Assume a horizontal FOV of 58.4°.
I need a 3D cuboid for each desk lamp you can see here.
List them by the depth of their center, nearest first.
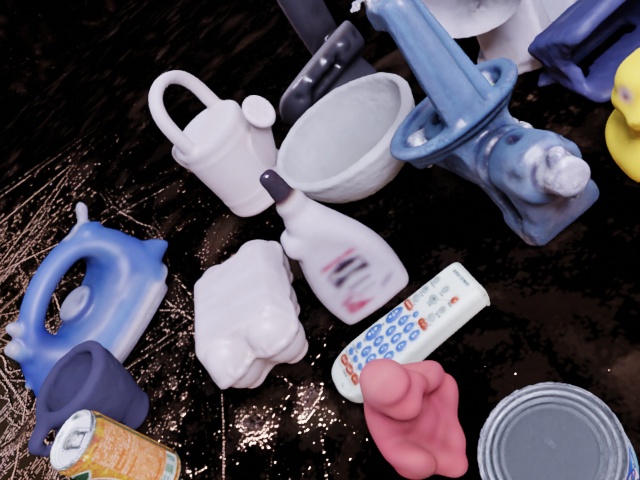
[{"bbox_3d":[0.161,-0.260,0.554,0.117,0.214,0.203,-5,51,40],"label":"desk lamp"}]

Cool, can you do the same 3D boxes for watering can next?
[{"bbox_3d":[-0.123,-0.128,0.702,0.172,0.195,0.101,-26,40,21],"label":"watering can"}]

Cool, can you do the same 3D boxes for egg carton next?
[{"bbox_3d":[-0.070,0.070,0.566,0.107,0.070,0.150,-34,38,12],"label":"egg carton"}]

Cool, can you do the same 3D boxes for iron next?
[{"bbox_3d":[-0.301,0.086,0.702,0.118,0.142,0.258,-4,52,40],"label":"iron"}]

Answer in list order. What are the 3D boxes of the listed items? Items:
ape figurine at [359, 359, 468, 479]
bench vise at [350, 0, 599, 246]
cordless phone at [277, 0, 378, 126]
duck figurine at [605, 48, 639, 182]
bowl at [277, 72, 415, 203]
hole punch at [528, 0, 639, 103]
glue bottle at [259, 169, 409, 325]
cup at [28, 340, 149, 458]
[{"bbox_3d":[0.057,0.113,0.389,0.075,0.092,0.078,17,67,49],"label":"ape figurine"},{"bbox_3d":[0.121,-0.110,0.440,0.121,0.220,0.206,-53,38,-12],"label":"bench vise"},{"bbox_3d":[-0.025,-0.246,0.734,0.093,0.186,0.148,18,68,49],"label":"cordless phone"},{"bbox_3d":[0.249,-0.106,0.430,0.077,0.086,0.104,-7,50,38],"label":"duck figurine"},{"bbox_3d":[0.039,-0.097,0.624,0.167,0.075,0.167,-24,41,23],"label":"bowl"},{"bbox_3d":[0.246,-0.192,0.513,0.108,0.091,0.101,-40,37,5],"label":"hole punch"},{"bbox_3d":[0.004,0.002,0.477,0.078,0.174,0.037,-40,37,5],"label":"glue bottle"},{"bbox_3d":[-0.231,0.176,0.590,0.091,0.095,0.118,0,54,42],"label":"cup"}]
